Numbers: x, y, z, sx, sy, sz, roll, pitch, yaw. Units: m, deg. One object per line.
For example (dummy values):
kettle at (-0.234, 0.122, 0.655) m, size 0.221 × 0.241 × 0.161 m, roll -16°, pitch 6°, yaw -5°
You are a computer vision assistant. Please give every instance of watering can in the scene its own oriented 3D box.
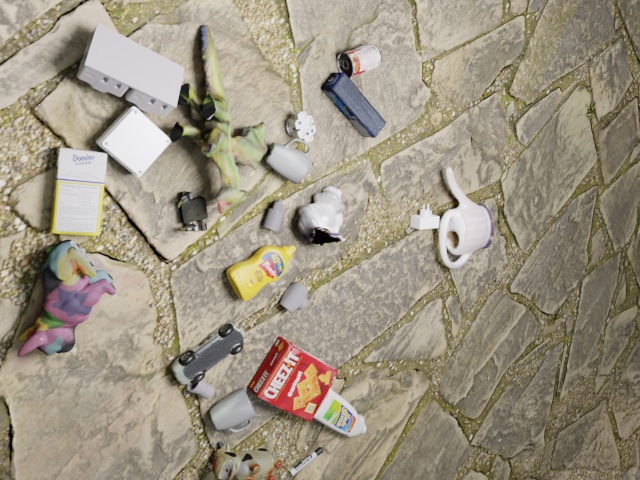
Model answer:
watering can at (0.478, -0.075, 1.697) m, size 0.225 × 0.104 × 0.344 m, roll -10°, pitch 106°, yaw -33°

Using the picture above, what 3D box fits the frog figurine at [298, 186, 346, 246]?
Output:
frog figurine at (0.004, -0.070, 1.399) m, size 0.137 × 0.120 × 0.163 m, roll 12°, pitch 58°, yaw -27°

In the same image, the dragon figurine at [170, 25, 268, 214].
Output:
dragon figurine at (-0.212, -0.267, 1.203) m, size 0.241 × 0.122 × 0.414 m, roll 23°, pitch 69°, yaw -56°
